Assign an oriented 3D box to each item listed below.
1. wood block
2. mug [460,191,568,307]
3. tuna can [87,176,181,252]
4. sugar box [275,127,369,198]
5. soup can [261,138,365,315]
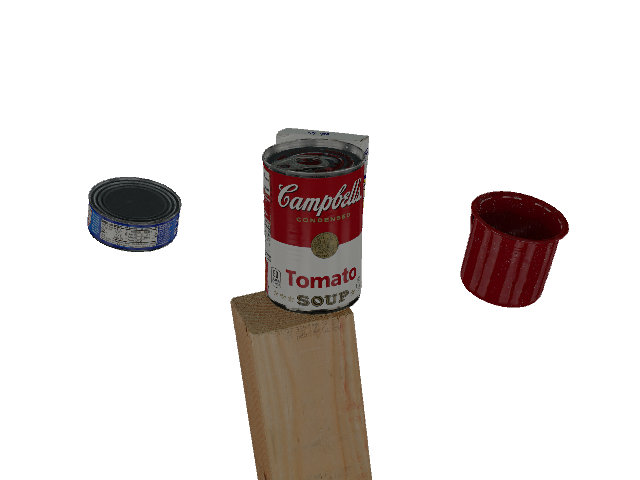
[{"bbox_3d":[-0.015,0.150,0.937,0.090,0.206,0.091,-11,20,-13],"label":"wood block"},{"bbox_3d":[0.176,0.004,1.031,0.093,0.081,0.117,-6,35,-24],"label":"mug"},{"bbox_3d":[-0.174,-0.025,0.998,0.086,0.034,0.086,8,30,-5],"label":"tuna can"},{"bbox_3d":[-0.004,-0.025,1.113,0.093,0.176,0.048,6,16,14],"label":"sugar box"},{"bbox_3d":[-0.005,-0.010,0.718,0.068,0.102,0.068,0,24,0],"label":"soup can"}]
